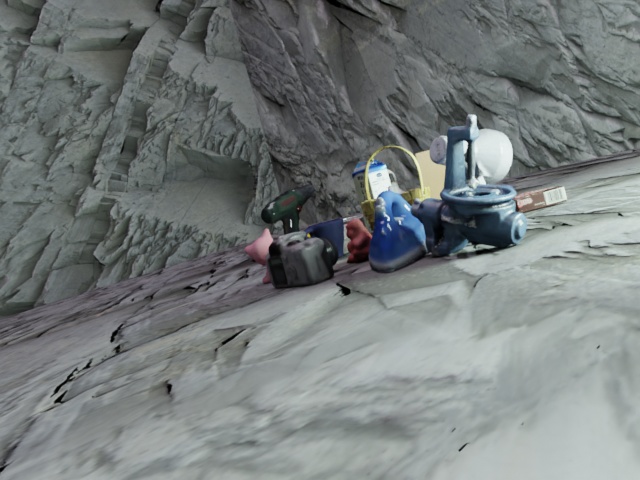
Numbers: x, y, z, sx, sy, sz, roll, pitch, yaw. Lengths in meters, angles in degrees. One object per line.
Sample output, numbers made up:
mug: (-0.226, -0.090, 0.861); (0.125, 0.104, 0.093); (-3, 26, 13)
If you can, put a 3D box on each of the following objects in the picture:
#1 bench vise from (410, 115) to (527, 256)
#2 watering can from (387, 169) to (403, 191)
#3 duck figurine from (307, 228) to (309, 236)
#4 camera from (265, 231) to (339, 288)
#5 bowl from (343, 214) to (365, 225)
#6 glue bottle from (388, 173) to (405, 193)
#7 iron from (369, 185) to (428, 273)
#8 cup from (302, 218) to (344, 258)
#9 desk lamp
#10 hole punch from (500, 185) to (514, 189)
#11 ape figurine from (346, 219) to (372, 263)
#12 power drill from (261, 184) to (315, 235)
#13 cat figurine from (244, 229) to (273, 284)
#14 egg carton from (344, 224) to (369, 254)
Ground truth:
bench vise: (0.224, -0.086, 0.958); (0.206, 0.220, 0.122); (-12, 5, 34)
watering can: (0.219, -0.132, 1.847); (0.100, 0.194, 0.173); (-12, 5, 30)
duck figurine: (-0.008, 0.001, 1.598); (0.077, 0.086, 0.105); (-12, 5, 36)
camera: (-0.023, 0.029, 1.140); (0.137, 0.101, 0.142); (-18, 5, -38)
bowl: (0.110, -0.035, 1.752); (0.167, 0.075, 0.167); (-15, 4, 1)
glue bottle: (0.225, -0.110, 1.658); (0.078, 0.173, 0.037); (-14, 4, 8)
iron: (0.135, -0.030, 1.083); (0.118, 0.141, 0.259); (-14, 4, 15)
cup: (0.013, 0.005, 1.392); (0.118, 0.095, 0.091); (-18, 5, -36)
desk lamp: (0.318, -0.125, 1.215); (0.204, 0.213, 0.117); (-17, 5, -34)
hole punch: (0.305, -0.047, 1.061); (0.100, 0.091, 0.109); (-11, 6, 46)
ape figurine: (0.081, 0.000, 1.230); (0.076, 0.092, 0.078); (-14, 4, 12)
power drill: (-0.077, -0.057, 1.788); (0.075, 0.208, 0.230); (-11, 5, 42)
cat figurine: (-0.104, 0.032, 1.272); (0.127, 0.118, 0.067); (-11, 5, 41)
egg carton: (0.066, -0.004, 1.511); (0.107, 0.069, 0.150); (-15, 4, -11)
